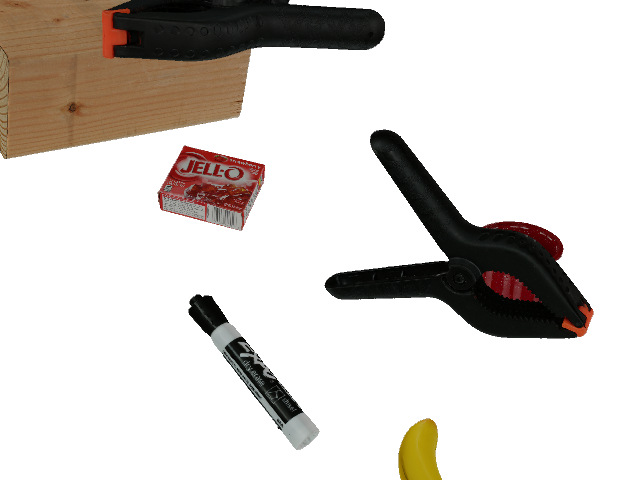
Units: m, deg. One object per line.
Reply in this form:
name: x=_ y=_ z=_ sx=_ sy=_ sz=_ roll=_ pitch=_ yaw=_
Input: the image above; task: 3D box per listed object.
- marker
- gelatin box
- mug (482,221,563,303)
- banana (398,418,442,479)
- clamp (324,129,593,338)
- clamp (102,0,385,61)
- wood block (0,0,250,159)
marker: x=-0.045 y=0.081 z=0.678 sx=0.020 sy=0.121 sz=0.020 roll=-35 pitch=-21 yaw=-16
gelatin box: x=-0.108 y=-0.054 z=1.067 sx=0.089 sy=0.073 sz=0.030 roll=15 pitch=-43 yaw=7
mug: x=0.199 y=0.031 z=1.127 sx=0.093 sy=0.081 sz=0.117 roll=-4 pitch=31 yaw=-10
banana: x=0.110 y=0.231 z=1.022 sx=0.069 sy=0.037 sz=0.198 roll=9 pitch=21 yaw=-21
clamp: x=0.108 y=0.011 z=0.810 sx=0.210 sy=0.165 sz=0.036 roll=20 pitch=40 yaw=15
clamp: x=-0.059 y=-0.140 z=0.666 sx=0.171 sy=0.039 sz=0.120 roll=-7 pitch=21 yaw=-26
wood block: x=-0.167 y=-0.141 z=0.854 sx=0.205 sy=0.091 sz=0.090 roll=-15 pitch=45 yaw=-33
